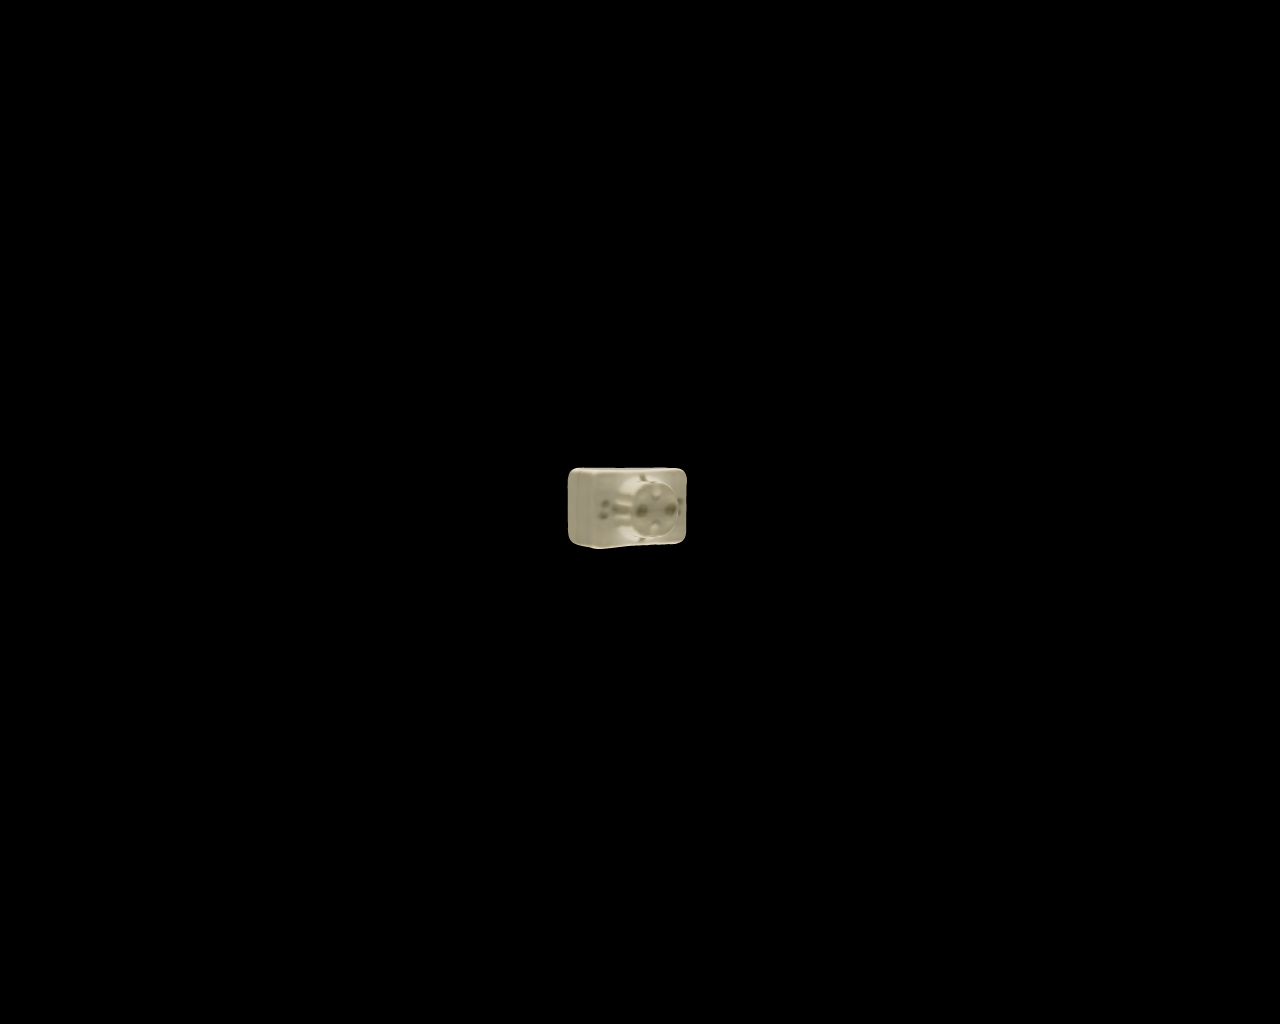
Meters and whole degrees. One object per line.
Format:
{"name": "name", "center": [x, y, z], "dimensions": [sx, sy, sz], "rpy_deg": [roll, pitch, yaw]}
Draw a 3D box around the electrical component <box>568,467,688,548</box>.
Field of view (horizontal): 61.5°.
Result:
{"name": "electrical component", "center": [0.001, -0.003, 0.650], "dimensions": [0.066, 0.047, 0.076], "rpy_deg": [-2, 4, -27]}
